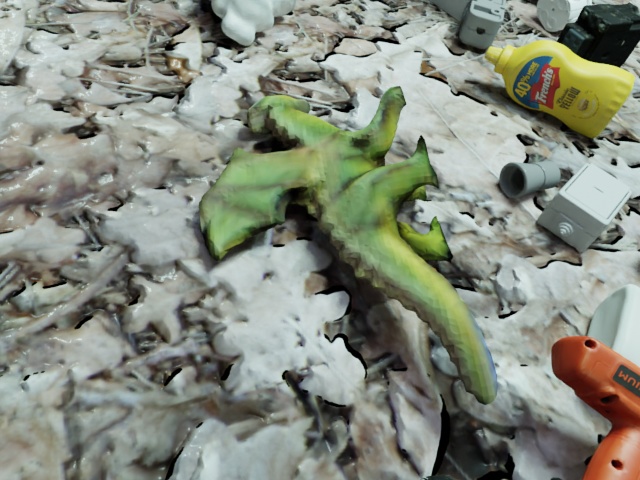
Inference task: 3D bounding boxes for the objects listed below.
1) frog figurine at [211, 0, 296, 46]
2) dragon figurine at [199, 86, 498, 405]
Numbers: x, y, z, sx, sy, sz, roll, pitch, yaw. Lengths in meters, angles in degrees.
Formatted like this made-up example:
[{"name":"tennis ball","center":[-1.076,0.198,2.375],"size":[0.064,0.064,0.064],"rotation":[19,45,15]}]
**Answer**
[{"name":"frog figurine","center":[-0.101,-0.357,0.759],"size":[0.137,0.122,0.160],"rotation":[0,87,-22]},{"name":"dragon figurine","center":[0.002,-0.026,0.518],"size":[0.243,0.119,0.420],"rotation":[-10,51,2]}]
